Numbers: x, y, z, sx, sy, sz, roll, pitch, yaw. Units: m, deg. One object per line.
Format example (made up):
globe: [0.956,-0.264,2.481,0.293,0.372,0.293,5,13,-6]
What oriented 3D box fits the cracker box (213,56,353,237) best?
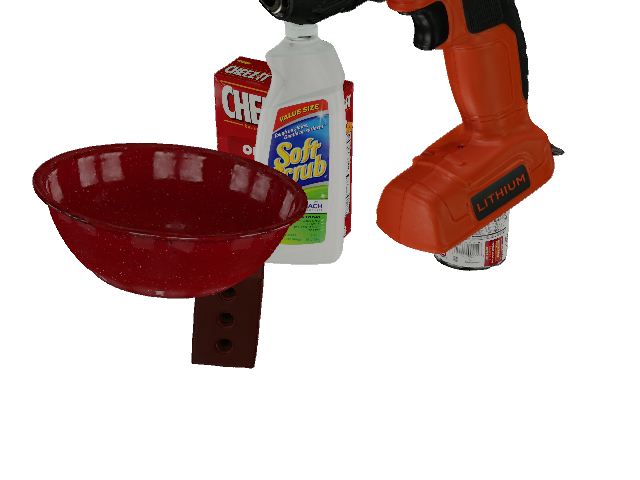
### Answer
cracker box: [-0.046,-0.106,1.333,0.164,0.214,0.072,17,37,24]

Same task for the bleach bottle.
bleach bottle: [-0.025,-0.100,1.064,0.102,0.251,0.068,2,27,6]

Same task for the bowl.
bowl: [-0.090,-0.009,0.639,0.162,0.055,0.162,7,21,-3]

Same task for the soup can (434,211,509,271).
soup can: [0.134,-0.032,0.943,0.068,0.102,0.068,-1,25,0]

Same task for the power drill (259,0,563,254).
power drill: [0.055,-0.089,0.524,0.184,0.187,0.057,-31,40,-28]

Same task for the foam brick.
foam brick: [-0.075,0.057,0.867,0.053,0.078,0.051,4,15,0]
